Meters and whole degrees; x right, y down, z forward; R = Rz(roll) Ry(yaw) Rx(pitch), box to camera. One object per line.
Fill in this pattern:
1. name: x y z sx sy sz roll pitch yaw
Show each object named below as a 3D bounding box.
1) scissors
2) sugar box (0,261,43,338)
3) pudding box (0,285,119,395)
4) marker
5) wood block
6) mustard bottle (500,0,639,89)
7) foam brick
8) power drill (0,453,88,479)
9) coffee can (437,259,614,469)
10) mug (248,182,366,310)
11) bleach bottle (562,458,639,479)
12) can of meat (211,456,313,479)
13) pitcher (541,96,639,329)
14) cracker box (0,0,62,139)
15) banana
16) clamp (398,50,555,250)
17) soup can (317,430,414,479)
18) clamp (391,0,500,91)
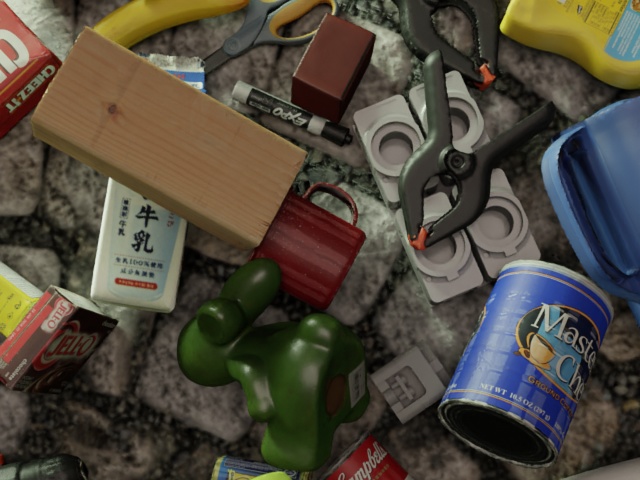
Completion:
1. scissors: -0.082 -0.205 1.022 0.202 0.016 0.096 -19 81 2
2. sugar box: -0.324 0.026 0.972 0.176 0.093 0.048 33 85 8
3. pudding box: -0.235 0.091 0.947 0.039 0.113 0.090 40 87 10
4. marker: -0.025 -0.118 1.006 0.121 0.020 0.020 24 85 6
5. wood block: -0.126 -0.080 0.894 0.206 0.090 0.091 30 80 -9
6. mustard bottle: 0.269 -0.191 0.975 0.191 0.058 0.096 27 69 6
7. foam brick: 0.012 -0.157 0.984 0.051 0.053 0.078 24 70 5
8. power drill: -0.318 0.170 0.972 0.184 0.057 0.188 -17 82 2
9. coffee can: 0.171 0.102 0.882 0.103 0.103 0.140 26 64 6
10. mug: -0.006 0.001 0.961 0.081 0.093 0.117 28 64 1
11. bleach bottle: 0.205 0.252 0.926 0.251 0.068 0.102 -13 82 4
12. can of meat: -0.056 0.247 0.946 0.084 0.057 0.102 8 84 6
13. pitcher: 0.295 -0.004 0.916 0.149 0.145 0.243 -22 85 16
14. cracker box: -0.373 -0.186 1.011 0.164 0.072 0.214 -44 83 -2
15. banana: -0.162 -0.201 1.013 0.198 0.037 0.070 -31 72 0
16. clamp: 0.110 -0.076 0.919 0.120 0.039 0.171 33 86 8
17. soup can: 0.053 0.227 0.935 0.068 0.068 0.102 -44 83 -2
18. clamp: 0.096 -0.231 1.001 0.164 0.036 0.210 -22 85 -2
